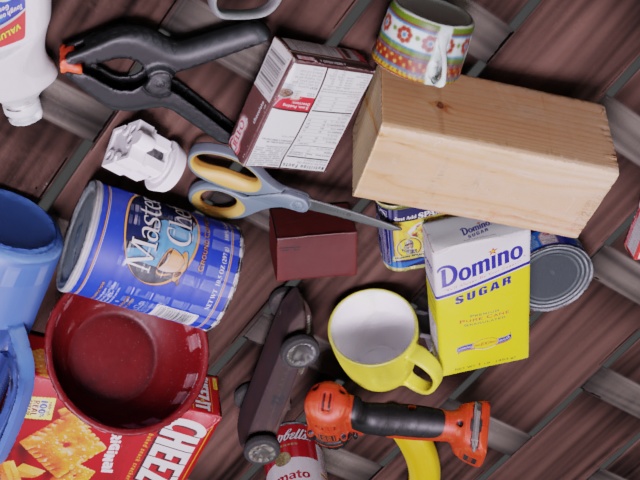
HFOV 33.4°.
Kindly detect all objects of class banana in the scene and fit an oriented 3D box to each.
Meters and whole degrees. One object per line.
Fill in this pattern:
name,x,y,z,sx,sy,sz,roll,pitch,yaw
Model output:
banana,0.105,0.263,1.231,0.069,0.037,0.198,-6,127,-6

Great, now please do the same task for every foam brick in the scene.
foam brick,-0.007,0.001,1.007,0.078,0.051,0.053,-4,126,-7

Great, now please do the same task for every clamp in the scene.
clamp,-0.130,-0.132,0.895,0.171,0.039,0.120,0,124,-10

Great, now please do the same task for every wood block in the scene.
wood block,0.139,-0.079,0.924,0.206,0.091,0.090,11,138,-9

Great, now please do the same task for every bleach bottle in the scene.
bleach bottle,-0.244,-0.200,0.810,0.102,0.068,0.251,-7,130,-3

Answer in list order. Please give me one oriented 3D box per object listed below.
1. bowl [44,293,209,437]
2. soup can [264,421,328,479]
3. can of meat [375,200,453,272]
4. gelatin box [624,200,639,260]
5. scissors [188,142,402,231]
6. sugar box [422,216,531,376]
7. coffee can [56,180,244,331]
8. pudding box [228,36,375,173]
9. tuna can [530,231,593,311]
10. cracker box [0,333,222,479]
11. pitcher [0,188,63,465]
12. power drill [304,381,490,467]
bowl,-0.189,0.108,1.019,0.162,0.162,0.055,20,158,-22
soup can,-0.026,0.258,1.164,0.068,0.102,0.068,-5,127,-6
can of meat,0.102,-0.023,1.004,0.102,0.057,0.084,-10,130,-2
gelatin box,0.352,-0.022,1.064,0.073,0.030,0.089,-1,127,-10
scissors,-0.034,-0.028,0.973,0.201,0.016,0.096,26,138,-15
sugar box,0.150,0.051,1.011,0.093,0.048,0.176,-13,135,-2
coffee can,-0.153,0.015,0.960,0.140,0.103,0.103,18,122,-22
pudding box,-0.016,-0.113,0.913,0.089,0.039,0.114,1,131,-37
tuna can,0.229,0.030,1.079,0.086,0.034,0.086,-5,127,-6
cracker box,-0.231,0.196,1.101,0.213,0.072,0.164,17,121,-22
pitcher,-0.317,0.082,0.959,0.149,0.145,0.243,23,116,-17
power drill,0.078,0.195,1.101,0.187,0.057,0.184,5,162,6
